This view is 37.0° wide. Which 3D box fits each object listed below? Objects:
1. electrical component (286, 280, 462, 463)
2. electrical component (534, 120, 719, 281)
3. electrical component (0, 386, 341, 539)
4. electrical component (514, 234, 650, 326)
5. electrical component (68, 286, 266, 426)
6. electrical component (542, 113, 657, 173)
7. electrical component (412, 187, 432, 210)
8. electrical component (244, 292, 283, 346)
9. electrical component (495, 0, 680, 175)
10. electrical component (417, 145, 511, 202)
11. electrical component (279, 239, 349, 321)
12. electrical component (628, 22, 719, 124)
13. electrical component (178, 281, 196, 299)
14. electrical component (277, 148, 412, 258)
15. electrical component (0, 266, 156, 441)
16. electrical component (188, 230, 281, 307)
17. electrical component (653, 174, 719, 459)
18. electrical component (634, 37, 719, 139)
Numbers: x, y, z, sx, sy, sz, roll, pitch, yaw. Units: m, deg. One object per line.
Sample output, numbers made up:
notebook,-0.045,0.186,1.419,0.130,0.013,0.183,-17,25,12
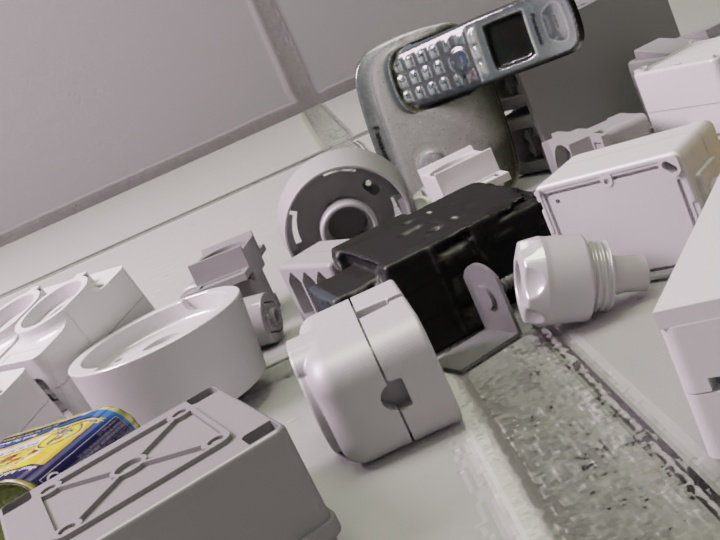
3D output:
electrical component,0.004,0.047,0.499,0.059,0.053,0.095,-25,13,-1
electrical component,0.150,-0.034,0.543,0.096,0.061,0.061,-13,17,41
electrical component,-0.078,0.101,0.424,0.109,0.056,0.109,-30,13,-18
electrical component,0.107,0.004,0.517,0.062,0.043,0.043,-5,14,0
electrical component,-0.107,0.060,0.627,0.108,0.060,0.108,-23,13,6
electrical component,0.168,-0.079,0.739,0.064,0.042,0.081,-23,13,-10
electrical component,0.072,-0.048,0.780,0.062,0.043,0.043,-22,13,5
electrical component,-0.085,0.038,0.725,0.065,0.044,0.044,-15,15,17
electrical component,0.187,-0.165,0.903,0.186,0.105,0.060,-31,14,-29
electrical component,0.075,-0.046,0.721,0.042,0.063,0.081,-27,12,-5
electrical component,0.000,0.000,0.707,0.077,0.047,0.066,-33,16,-30
electrical component,0.256,-0.154,0.835,0.062,0.061,0.096,-27,13,-12
electrical component,-0.121,0.030,0.820,0.040,0.040,0.078,-20,13,18
electrical component,-0.009,-0.036,0.765,0.099,0.099,0.064,-24,19,2
electrical component,-0.217,0.078,0.663,0.105,0.060,0.186,-13,30,41
electrical component,-0.089,0.012,0.783,0.042,0.063,0.081,-20,14,11
electrical component,0.168,0.001,0.369,0.089,0.061,0.150,-16,15,33
electrical component,0.241,-0.124,0.742,0.062,0.061,0.096,-29,14,-22
